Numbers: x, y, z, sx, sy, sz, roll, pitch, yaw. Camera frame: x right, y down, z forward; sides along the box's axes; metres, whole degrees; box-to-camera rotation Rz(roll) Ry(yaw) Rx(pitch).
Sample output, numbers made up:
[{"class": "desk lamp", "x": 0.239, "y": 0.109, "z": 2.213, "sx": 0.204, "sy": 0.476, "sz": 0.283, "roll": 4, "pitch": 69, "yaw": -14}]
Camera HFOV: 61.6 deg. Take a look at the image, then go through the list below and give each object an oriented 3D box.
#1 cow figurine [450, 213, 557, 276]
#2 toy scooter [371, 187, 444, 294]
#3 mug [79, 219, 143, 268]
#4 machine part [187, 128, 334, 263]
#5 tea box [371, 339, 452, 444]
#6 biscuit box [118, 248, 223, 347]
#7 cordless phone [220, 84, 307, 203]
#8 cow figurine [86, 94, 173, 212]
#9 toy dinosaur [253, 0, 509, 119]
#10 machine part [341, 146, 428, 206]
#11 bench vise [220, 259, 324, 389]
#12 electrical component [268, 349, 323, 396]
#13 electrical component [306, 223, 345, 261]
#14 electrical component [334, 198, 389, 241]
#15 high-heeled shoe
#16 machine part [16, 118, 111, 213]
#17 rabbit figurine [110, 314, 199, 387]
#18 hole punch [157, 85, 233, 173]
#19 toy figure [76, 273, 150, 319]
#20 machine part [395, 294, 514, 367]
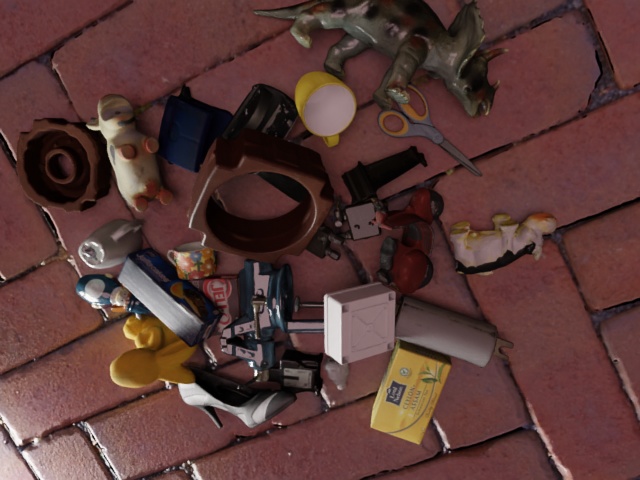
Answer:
[{"class": "cow figurine", "x": 0.303, "y": 0.009, "z": 0.882, "sx": 0.167, "sy": 0.068, "sz": 0.098, "roll": -9, "pitch": 107, "yaw": 14}, {"class": "toy scooter", "x": 0.133, "y": 0.002, "z": 0.878, "sx": 0.075, "sy": 0.135, "sz": 0.183, "roll": 23, "pitch": 107, "yaw": 47}, {"class": "mug", "x": -0.374, "y": 0.006, "z": 0.971, "sx": 0.109, "sy": 0.107, "sz": 0.080, "roll": -32, "pitch": 98, "yaw": 17}, {"class": "machine part", "x": -0.095, "y": -0.066, "z": 0.857, "sx": 0.201, "sy": 0.087, "sz": 0.201, "roll": 15, "pitch": 129, "yaw": -23}, {"class": "tea box", "x": 0.161, "y": 0.265, "z": 0.963, "sx": 0.098, "sy": 0.068, "sz": 0.169, "roll": 16, "pitch": 108, "yaw": 5}, {"class": "biscuit box", "x": -0.273, "y": 0.100, "z": 0.972, "sx": 0.203, "sy": 0.059, "sz": 0.062, "roll": 39, "pitch": 116, "yaw": 15}, {"class": "cordless phone", "x": -0.066, "y": -0.159, "z": 0.904, "sx": 0.184, "sy": 0.089, "sz": 0.146, "roll": 34, "pitch": 87, "yaw": -19}, {"class": "cow figurine", "x": -0.331, "y": -0.155, "z": 0.931, "sx": 0.127, "sy": 0.085, "sz": 0.194, "roll": 22, "pitch": 130, "yaw": 46}, {"class": "toy dinosaur", "x": 0.096, "y": -0.323, "z": 0.818, "sx": 0.405, "sy": 0.131, "sz": 0.192, "roll": 38, "pitch": 88, "yaw": 10}, {"class": "machine part", "x": 0.106, "y": -0.111, "z": 0.885, "sx": 0.139, "sy": 0.084, "sz": 0.039, "roll": -23, "pitch": 141, "yaw": 8}, {"class": "bench vise", "x": -0.051, "y": 0.137, "z": 0.930, "sx": 0.241, "sy": 0.129, "sz": 0.223, "roll": -1, "pitch": 80, "yaw": 6}, {"class": "electrical component", "x": -0.054, "y": 0.248, "z": 1.006, "sx": 0.119, "sy": 0.048, "sz": 0.074, "roll": 0, "pitch": 103, "yaw": 10}, {"class": "electrical component", "x": -0.002, "y": -0.003, "z": 0.935, "sx": 0.094, "sy": 0.021, "sz": 0.063, "roll": 30, "pitch": 133, "yaw": 21}, {"class": "electrical component", "x": 0.069, "y": -0.037, "z": 0.921, "sx": 0.102, "sy": 0.045, "sz": 0.078, "roll": -6, "pitch": 100, "yaw": 11}, {"class": "high-heeled shoe", "x": -0.159, "y": 0.269, "z": 0.991, "sx": 0.249, "sy": 0.086, "sz": 0.145, "roll": -28, "pitch": 93, "yaw": 31}, {"class": "machine part", "x": -0.464, "y": -0.136, "z": 0.979, "sx": 0.179, "sy": 0.056, "sz": 0.179, "roll": 2, "pitch": 104, "yaw": 10}, {"class": "rabbit figurine", "x": -0.302, "y": 0.219, "z": 0.976, "sx": 0.163, "sy": 0.173, "sz": 0.121, "roll": 9, "pitch": 100, "yaw": 12}, {"class": "hole punch", "x": -0.223, "y": -0.180, "z": 0.915, "sx": 0.116, "sy": 0.092, "sz": 0.142, "roll": 20, "pitch": 109, "yaw": 8}, {"class": "toy figure", "x": -0.386, "y": 0.105, "z": 1.010, "sx": 0.155, "sy": 0.058, "sz": 0.064, "roll": 13, "pitch": 105, "yaw": 19}, {"class": "machine part", "x": 0.211, "y": 0.156, "z": 0.927, "sx": 0.243, "sy": 0.079, "sz": 0.079, "roll": 18, "pitch": 105, "yaw": 4}]
